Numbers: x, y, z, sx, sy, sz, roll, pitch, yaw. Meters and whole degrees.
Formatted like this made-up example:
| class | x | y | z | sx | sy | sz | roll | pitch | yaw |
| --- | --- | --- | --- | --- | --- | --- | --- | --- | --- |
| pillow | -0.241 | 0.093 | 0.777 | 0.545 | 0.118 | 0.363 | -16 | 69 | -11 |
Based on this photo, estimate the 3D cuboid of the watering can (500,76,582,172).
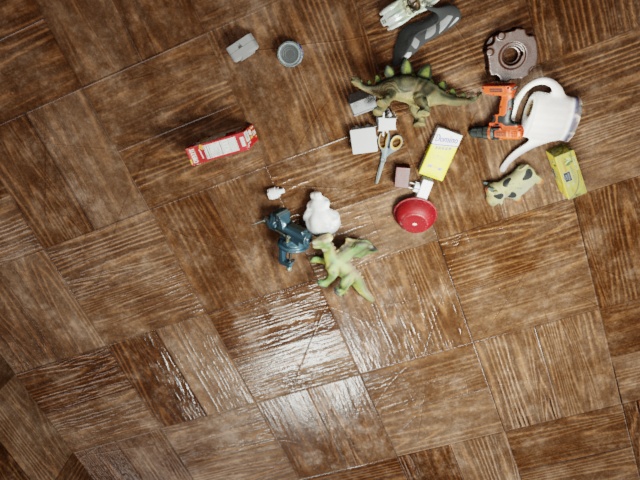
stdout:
| class | x | y | z | sx | sy | sz | roll | pitch | yaw |
| --- | --- | --- | --- | --- | --- | --- | --- | --- | --- |
| watering can | 0.740 | -0.375 | 1.732 | 0.224 | 0.106 | 0.340 | 8 | 124 | 5 |

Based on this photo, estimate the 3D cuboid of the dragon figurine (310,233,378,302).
| class | x | y | z | sx | sy | sz | roll | pitch | yaw |
| --- | --- | --- | --- | --- | --- | --- | --- | --- | --- |
| dragon figurine | 0.119 | 0.093 | 1.943 | 0.407 | 0.125 | 0.239 | 27 | 127 | -26 |

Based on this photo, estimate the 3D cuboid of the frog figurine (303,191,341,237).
| class | x | y | z | sx | sy | sz | roll | pitch | yaw |
| --- | --- | --- | --- | --- | --- | --- | --- | --- | --- |
| frog figurine | 0.006 | -0.095 | 1.894 | 0.137 | 0.125 | 0.156 | 9 | 128 | 22 |
